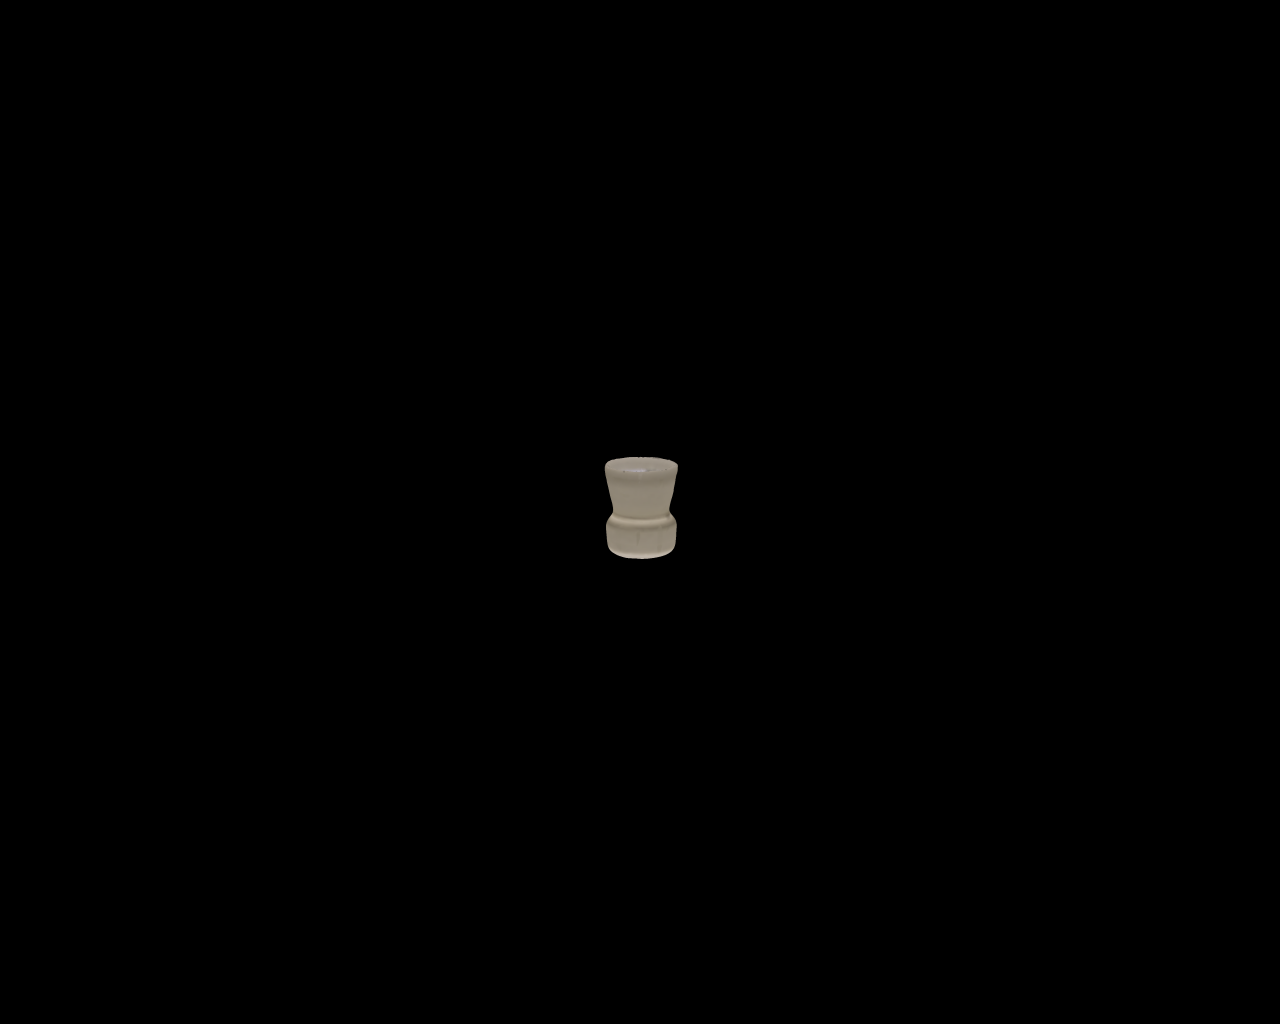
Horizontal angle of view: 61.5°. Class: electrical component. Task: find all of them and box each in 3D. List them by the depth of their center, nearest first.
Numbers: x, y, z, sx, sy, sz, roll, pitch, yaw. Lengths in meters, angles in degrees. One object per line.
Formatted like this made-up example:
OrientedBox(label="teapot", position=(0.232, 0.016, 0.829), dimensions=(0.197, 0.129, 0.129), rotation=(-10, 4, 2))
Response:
OrientedBox(label="electrical component", position=(0.001, -0.003, 0.650), dimensions=(0.045, 0.055, 0.045), rotation=(0, 14, 0))
